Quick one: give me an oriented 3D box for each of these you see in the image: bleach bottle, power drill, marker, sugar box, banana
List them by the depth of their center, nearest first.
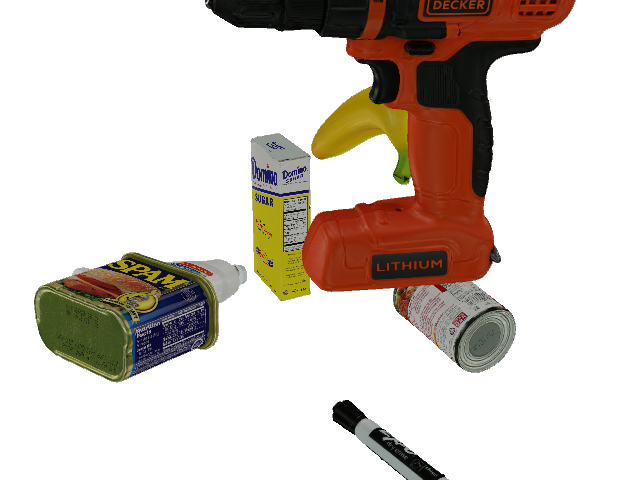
[{"bbox_3d":[0.032,-0.065,0.548,0.184,0.188,0.057,-3,32,-10],"label":"power drill"},{"bbox_3d":[0.051,0.149,0.751,0.020,0.020,0.121,0,25,-45],"label":"marker"},{"bbox_3d":[0.038,-0.086,0.791,0.037,0.069,0.198,40,-3,-17],"label":"banana"},{"bbox_3d":[-0.047,-0.028,1.252,0.048,0.176,0.093,-13,26,-21],"label":"sugar box"},{"bbox_3d":[-0.209,0.062,1.459,0.250,0.068,0.103,-10,26,-44],"label":"bleach bottle"}]

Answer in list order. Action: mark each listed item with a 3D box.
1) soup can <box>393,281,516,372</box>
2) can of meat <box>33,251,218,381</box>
[{"bbox_3d":[0.122,0.066,0.978,0.068,0.068,0.102,0,26,-33],"label":"soup can"},{"bbox_3d":[-0.136,0.052,0.745,0.102,0.057,0.083,16,24,36],"label":"can of meat"}]
